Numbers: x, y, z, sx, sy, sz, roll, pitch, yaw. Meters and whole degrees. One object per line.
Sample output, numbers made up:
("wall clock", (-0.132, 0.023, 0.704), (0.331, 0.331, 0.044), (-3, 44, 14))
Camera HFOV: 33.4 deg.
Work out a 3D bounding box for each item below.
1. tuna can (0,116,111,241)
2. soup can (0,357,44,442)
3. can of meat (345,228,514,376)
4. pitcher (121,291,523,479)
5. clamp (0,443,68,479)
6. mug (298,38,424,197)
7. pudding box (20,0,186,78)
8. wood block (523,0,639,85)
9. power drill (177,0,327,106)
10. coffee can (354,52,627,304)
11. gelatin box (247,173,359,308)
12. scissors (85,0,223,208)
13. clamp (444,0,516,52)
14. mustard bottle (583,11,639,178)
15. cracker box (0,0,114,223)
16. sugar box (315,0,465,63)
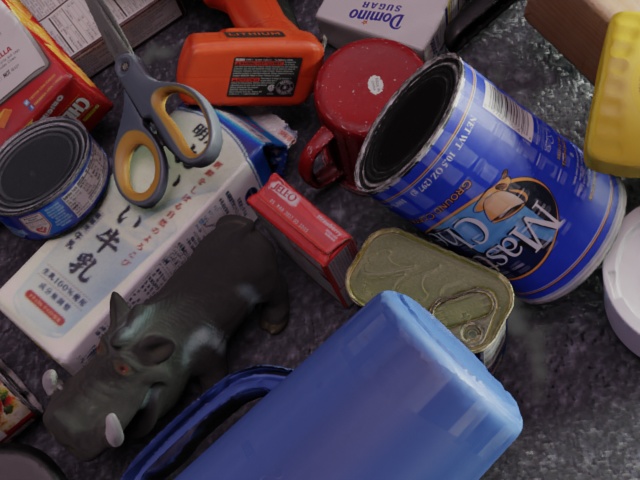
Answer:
("tuna can", (-0.187, -0.042, 0.730), (0.086, 0.033, 0.086), (-14, 50, 17))
("soup can", (-0.247, 0.126, 0.717), (0.102, 0.068, 0.068), (-42, 65, -10))
("can of meat", (0.072, 0.047, 0.689), (0.102, 0.084, 0.057), (24, 71, 20))
("pitcher", (-0.013, 0.140, 0.600), (0.149, 0.145, 0.243), (44, 96, -2))
("clamp", (-0.222, 0.149, 0.656), (0.210, 0.036, 0.164), (15, 77, 8))
("mug", (0.031, -0.082, 0.759), (0.117, 0.081, 0.093), (-37, 65, -9))
("pudding box", (-0.181, -0.192, 0.873), (0.113, 0.039, 0.090), (-36, 67, -5))
("wood block", (0.245, -0.128, 0.719), (0.090, 0.091, 0.206), (-39, 75, -8))
("power drill", (-0.084, -0.178, 0.790), (0.184, 0.057, 0.188), (-4, 48, -18))
("coffee can", (0.107, -0.037, 0.677), (0.140, 0.103, 0.102), (33, 69, -20))
("gelatin box", (-0.005, 0.001, 0.721), (0.073, 0.089, 0.030), (41, 81, 24))
("scissors", (-0.137, -0.098, 0.737), (0.202, 0.016, 0.096), (42, 104, 34))
("clamp", (0.177, -0.198, 0.814), (0.120, 0.039, 0.171), (22, 72, 6))
("mustard bottle", (0.258, -0.073, 0.624), (0.192, 0.058, 0.096), (11, 81, 11))
("cracker box", (-0.286, -0.119, 0.824), (0.164, 0.072, 0.214), (-46, 65, 3))
("sugar box", (0.076, -0.219, 0.837), (0.093, 0.048, 0.176), (22, 74, 18))
